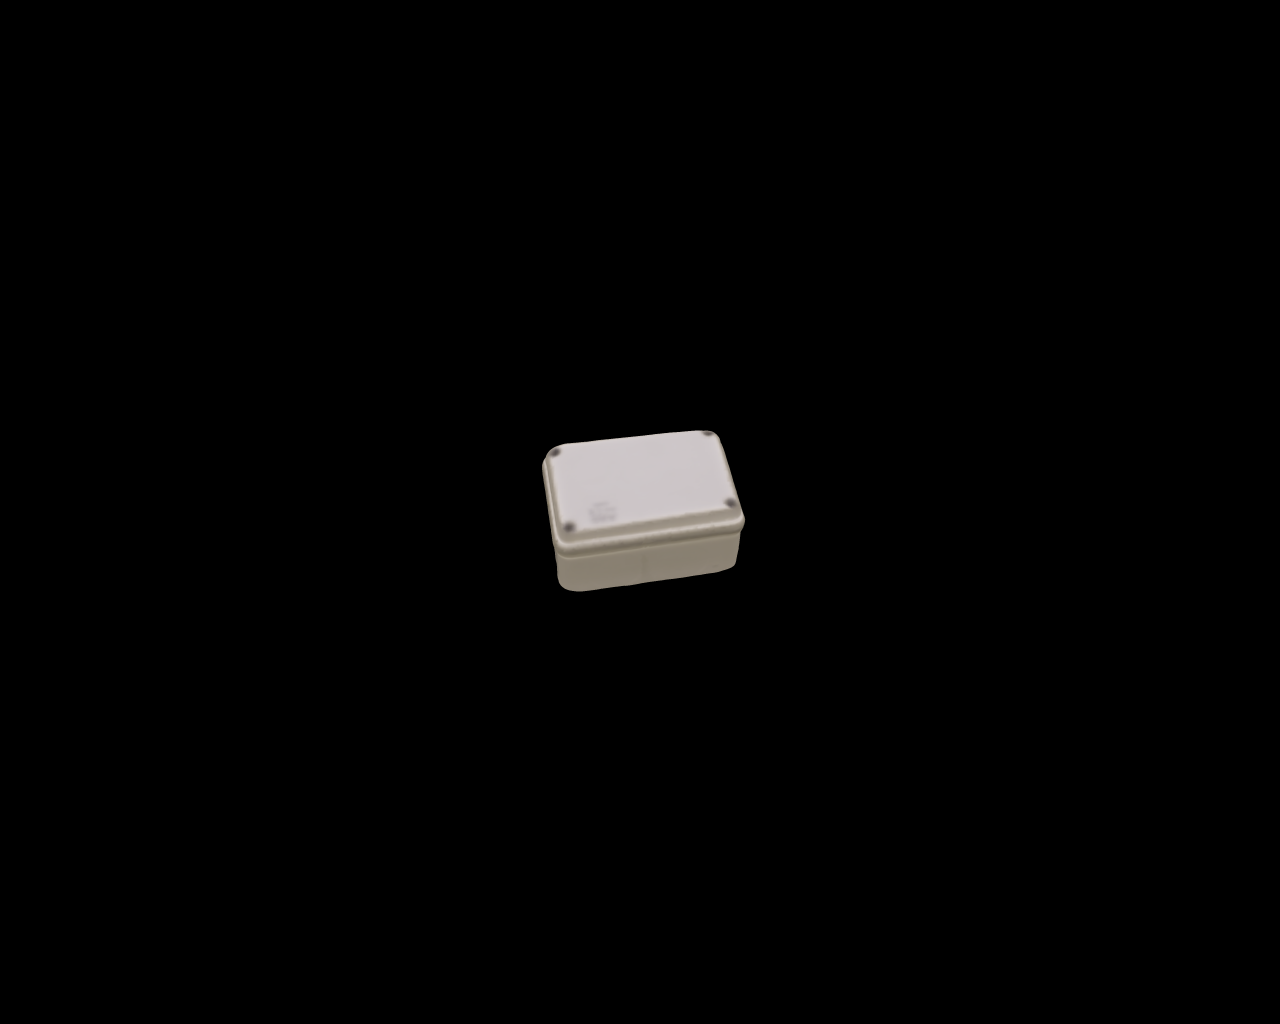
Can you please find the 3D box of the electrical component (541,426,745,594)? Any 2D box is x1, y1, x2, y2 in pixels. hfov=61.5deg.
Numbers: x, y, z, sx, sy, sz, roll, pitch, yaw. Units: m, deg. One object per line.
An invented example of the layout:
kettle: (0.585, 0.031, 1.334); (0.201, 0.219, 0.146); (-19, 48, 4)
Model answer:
electrical component: (0.001, -0.003, 0.650); (0.113, 0.078, 0.057); (-7, -40, -6)
